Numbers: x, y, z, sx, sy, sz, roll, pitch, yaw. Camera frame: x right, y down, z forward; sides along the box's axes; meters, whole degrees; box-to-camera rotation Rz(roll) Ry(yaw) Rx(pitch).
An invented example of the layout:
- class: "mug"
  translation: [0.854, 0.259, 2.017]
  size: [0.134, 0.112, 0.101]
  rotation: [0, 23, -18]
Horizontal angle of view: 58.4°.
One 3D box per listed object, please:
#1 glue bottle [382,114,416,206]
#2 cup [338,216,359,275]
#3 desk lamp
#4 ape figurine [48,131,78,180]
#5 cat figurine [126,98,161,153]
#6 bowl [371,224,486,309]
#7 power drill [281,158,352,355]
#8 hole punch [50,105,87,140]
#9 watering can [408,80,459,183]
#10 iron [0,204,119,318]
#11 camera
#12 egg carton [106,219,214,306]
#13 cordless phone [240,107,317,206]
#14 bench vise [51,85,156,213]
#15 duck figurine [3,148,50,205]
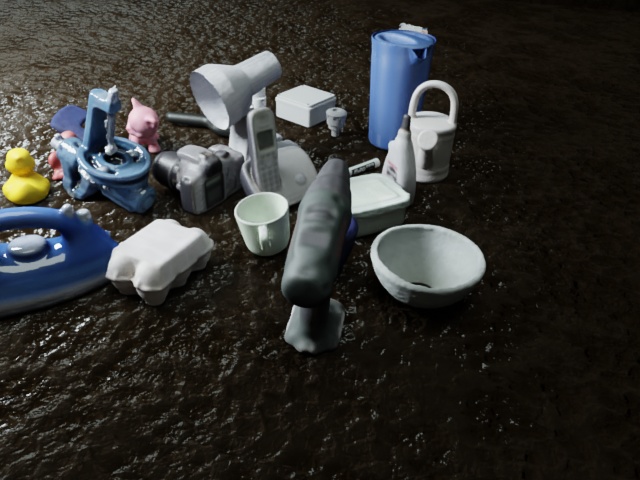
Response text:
- class: "glue bottle"
  translation: [0.148, -0.149, 1.048]
  size: [0.037, 0.173, 0.078]
  rotation: [-16, 39, -25]
- class: "cup"
  translation: [0.008, 0.003, 0.883]
  size: [0.092, 0.095, 0.117]
  rotation: [-2, 35, -7]
- class: "desk lamp"
  translation: [-0.149, -0.263, 1.152]
  size: [0.204, 0.214, 0.117]
  rotation: [-25, 43, -35]
- class: "ape figurine"
  translation: [-0.473, -0.162, 1.086]
  size: [0.077, 0.092, 0.076]
  rotation: [25, 40, 29]
- class: "cat figurine"
  translation: [-0.369, -0.243, 1.190]
  size: [0.067, 0.118, 0.127]
  rotation: [-10, 36, -18]
- class: "bowl"
  translation: [0.154, 0.049, 0.846]
  size: [0.167, 0.075, 0.167]
  rotation: [2, 34, -1]
- class: "power drill"
  translation: [-0.001, 0.031, 0.741]
  size: [0.075, 0.208, 0.229]
  rotation: [7, 35, 6]
- class: "hole punch"
  translation: [-0.481, -0.222, 1.172]
  size: [0.101, 0.091, 0.108]
  rotation: [4, 34, 1]
- class: "watering can"
  translation: [0.221, -0.216, 1.134]
  size: [0.101, 0.194, 0.172]
  rotation: [-2, 35, -8]
- class: "iron"
  translation: [-0.399, 0.009, 0.798]
  size: [0.259, 0.141, 0.118]
  rotation: [-14, 38, -24]
- class: "camera"
  translation: [-0.230, -0.133, 1.055]
  size: [0.136, 0.101, 0.143]
  rotation: [21, 38, 24]
- class: "egg carton"
  translation: [-0.235, 0.028, 0.848]
  size: [0.107, 0.069, 0.150]
  rotation: [17, 37, 20]
- class: "cordless phone"
  translation: [-0.071, -0.152, 1.023]
  size: [0.093, 0.185, 0.148]
  rotation: [31, 43, 34]
- class: "bench vise"
  translation: [-0.387, -0.159, 0.975]
  size: [0.207, 0.220, 0.121]
  rotation: [7, 35, 6]
- class: "duck figurine"
  translation: [-0.531, -0.120, 1.023]
  size: [0.078, 0.086, 0.104]
  rotation: [-15, 38, -24]
